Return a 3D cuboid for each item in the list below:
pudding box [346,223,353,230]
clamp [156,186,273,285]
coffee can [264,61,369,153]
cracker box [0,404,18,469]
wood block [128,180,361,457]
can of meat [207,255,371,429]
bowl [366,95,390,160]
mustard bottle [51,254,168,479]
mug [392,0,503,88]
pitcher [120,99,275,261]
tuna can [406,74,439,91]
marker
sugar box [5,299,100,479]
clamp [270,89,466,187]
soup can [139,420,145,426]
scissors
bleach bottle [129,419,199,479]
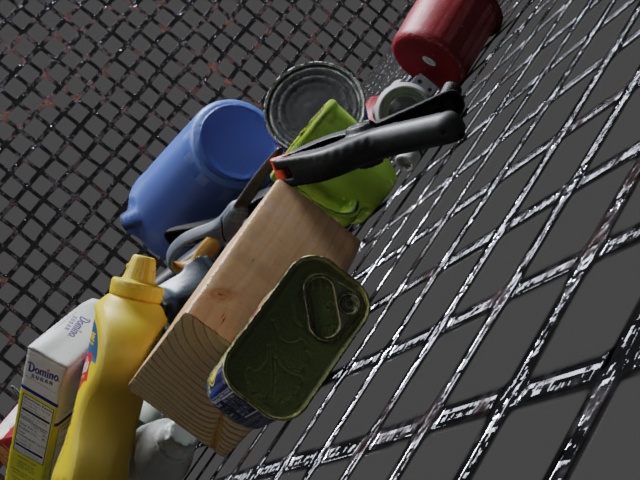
[{"bbox_3d":[-0.007,0.001,1.071,0.113,0.039,0.090,-49,2,-2],"label":"pudding box"},{"bbox_3d":[-0.099,-0.002,1.109,0.210,0.036,0.164,-24,23,23],"label":"clamp"},{"bbox_3d":[0.004,-0.108,1.113,0.102,0.103,0.140,-53,-18,-11],"label":"coffee can"},{"bbox_3d":[-0.276,0.181,1.175,0.164,0.072,0.214,-51,12,-27],"label":"cracker box"},{"bbox_3d":[-0.050,0.052,0.816,0.091,0.090,0.205,-49,6,33],"label":"wood block"},{"bbox_3d":[-0.023,0.068,0.670,0.102,0.057,0.084,-54,3,-22],"label":"can of meat"},{"bbox_3d":[0.053,-0.116,1.249,0.162,0.055,0.162,-51,5,6],"label":"bowl"},{"bbox_3d":[-0.157,0.106,0.818,0.096,0.058,0.191,180,104,-82],"label":"mustard bottle"},{"bbox_3d":[0.127,-0.202,1.083,0.081,0.093,0.117,-59,-23,-22],"label":"mug"},{"bbox_3d":[-0.125,-0.073,1.257,0.243,0.145,0.149,-37,26,61],"label":"pitcher"},{"bbox_3d":[0.138,-0.208,1.246,0.086,0.033,0.086,-52,5,6],"label":"tuna can"},{"bbox_3d":[0.100,-0.106,0.968,0.121,0.020,0.020,-56,6,-37],"label":"marker"},{"bbox_3d":[-0.218,0.142,0.908,0.093,0.048,0.176,-46,-24,-56],"label":"sugar box"},{"bbox_3d":[0.043,-0.078,0.862,0.171,0.039,0.120,-22,8,5],"label":"clamp"},{"bbox_3d":[-0.223,0.244,1.141,0.102,0.068,0.068,-51,5,7],"label":"soup can"},{"bbox_3d":[-0.065,-0.018,0.986,0.202,0.096,0.016,-37,51,36],"label":"scissors"},{"bbox_3d":[-0.181,0.230,0.917,0.251,0.068,0.102,-45,12,36],"label":"bleach bottle"}]
